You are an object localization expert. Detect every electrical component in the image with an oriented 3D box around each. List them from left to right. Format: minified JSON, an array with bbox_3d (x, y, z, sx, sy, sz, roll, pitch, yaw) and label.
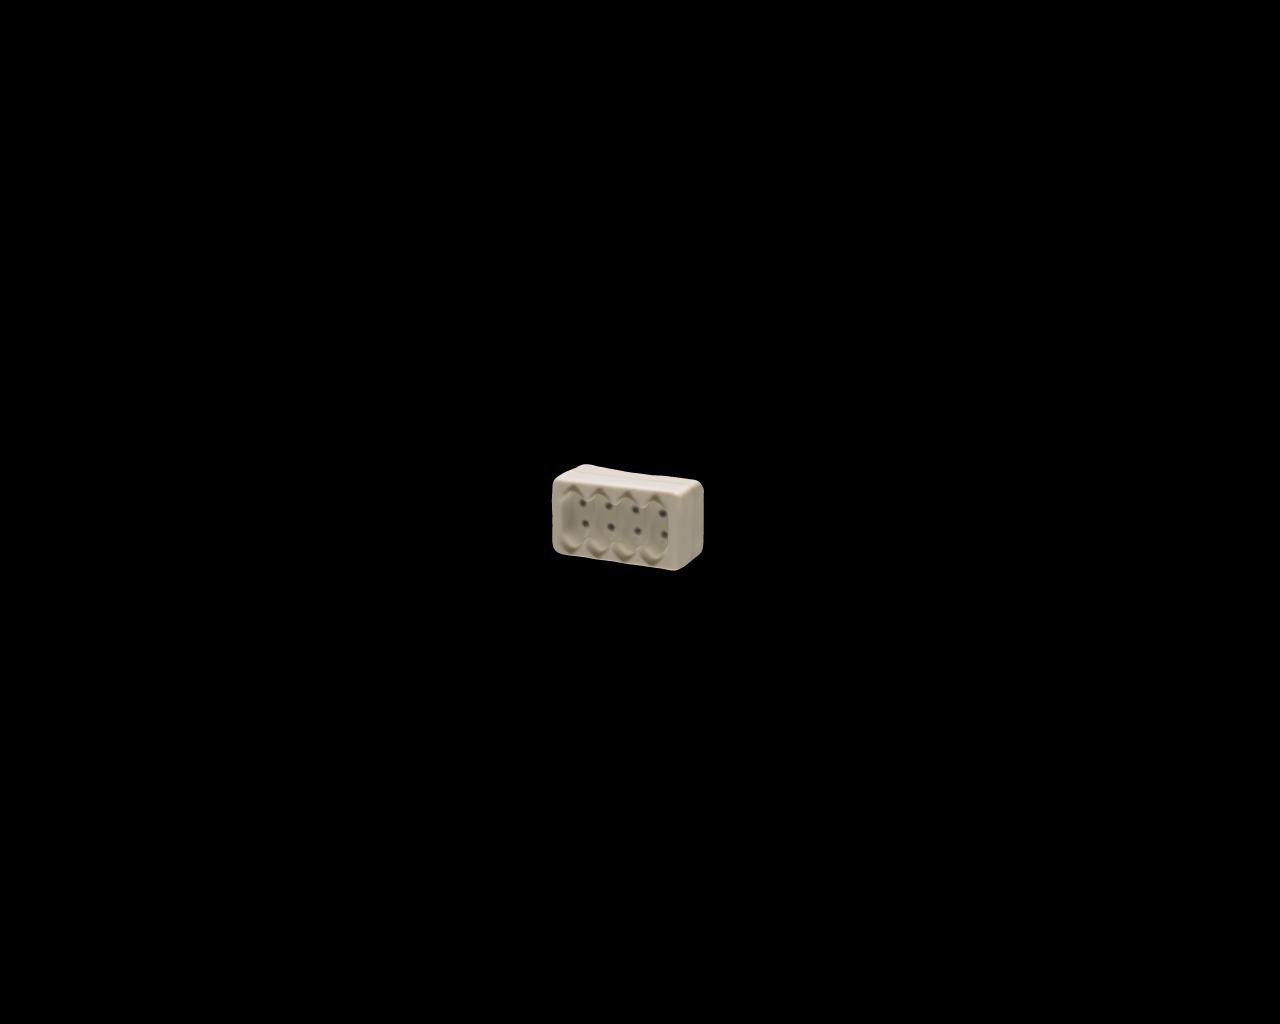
[{"bbox_3d":[0.001,-0.003,0.650,0.083,0.047,0.076,8,20,24],"label":"electrical component"}]
